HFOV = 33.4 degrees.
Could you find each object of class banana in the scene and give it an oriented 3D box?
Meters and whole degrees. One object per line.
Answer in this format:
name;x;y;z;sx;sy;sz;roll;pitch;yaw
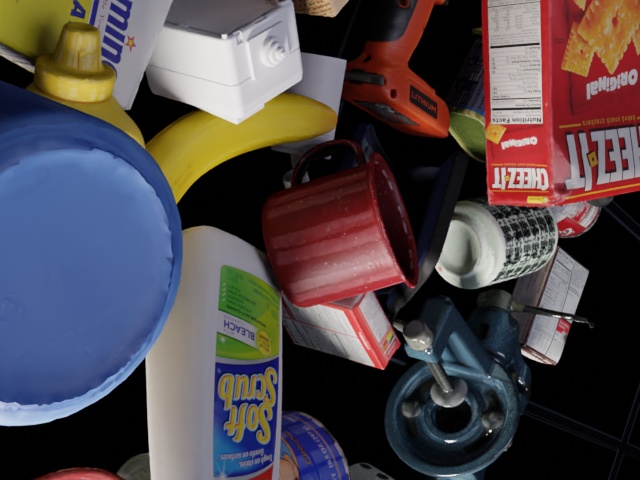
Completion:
banana;-0.067;-0.051;0.674;0.197;0.037;0.069;-44;110;-33

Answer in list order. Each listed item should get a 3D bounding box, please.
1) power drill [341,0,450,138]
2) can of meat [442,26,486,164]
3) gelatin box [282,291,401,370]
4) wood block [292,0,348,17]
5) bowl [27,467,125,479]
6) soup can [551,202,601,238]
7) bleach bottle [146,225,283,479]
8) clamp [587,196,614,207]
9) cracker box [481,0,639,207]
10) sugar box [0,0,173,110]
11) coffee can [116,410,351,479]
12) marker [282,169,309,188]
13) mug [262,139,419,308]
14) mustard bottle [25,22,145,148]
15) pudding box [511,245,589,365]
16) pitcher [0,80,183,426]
power drill;0.090;-0.179;0.836;0.184;0.057;0.187;20;84;-48
can of meat;0.153;-0.122;0.932;0.102;0.058;0.084;41;72;-49
gelatin box;0.007;0.054;0.787;0.030;0.089;0.073;-55;138;-27
wood block;0.017;-0.249;0.696;0.206;0.090;0.090;-54;137;-25
bowl;-0.178;0.206;0.641;0.161;0.055;0.162;-20;117;-46
soup can;0.221;-0.046;1.031;0.102;0.069;0.068;21;85;-51
bleach bottle;-0.060;0.121;0.648;0.102;0.068;0.251;34;42;-48
clamp;0.216;-0.078;0.944;0.171;0.039;0.120;-15;101;-40
cracker box;0.207;-0.141;0.855;0.163;0.072;0.214;-10;101;-41
sugar box;-0.155;-0.143;0.559;0.176;0.048;0.093;25;83;-50
coffee can;-0.060;0.182;0.738;0.140;0.103;0.103;-8;108;-49
marker;-0.005;0.001;0.810;0.020;0.020;0.121;-42;132;-34
mug;0.011;-0.013;0.714;0.093;0.082;0.117;42;35;-63
mustard bottle;-0.141;-0.022;0.573;0.096;0.058;0.192;-11;125;-44
pudding box;0.231;0.065;1.105;0.089;0.039;0.113;29;77;-50
pitcher;-0.163;-0.005;0.436;0.149;0.243;0.145;27;84;-45
